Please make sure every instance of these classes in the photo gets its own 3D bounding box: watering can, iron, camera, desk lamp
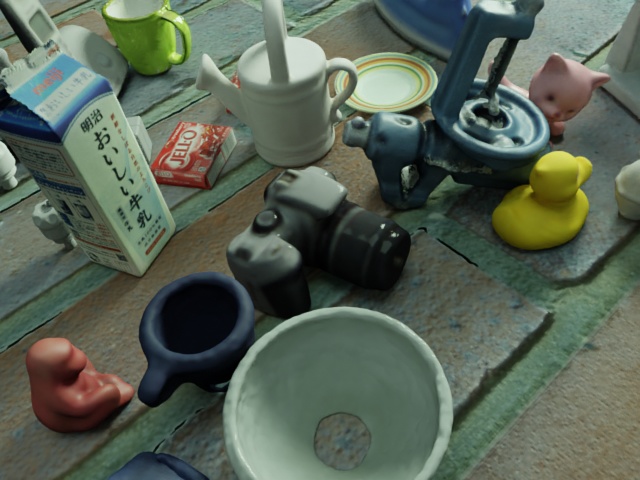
[{"bbox_3d":[-0.049,-0.182,0.637,0.173,0.194,0.100,-22,51,-11],"label":"watering can"},{"bbox_3d":[0.156,-0.367,0.799,0.119,0.142,0.257,-19,50,-8],"label":"iron"},{"bbox_3d":[0.005,0.002,0.536,0.136,0.101,0.143,23,57,25],"label":"camera"},{"bbox_3d":[0.388,-0.270,0.637,0.118,0.214,0.203,-17,50,-6],"label":"desk lamp"}]

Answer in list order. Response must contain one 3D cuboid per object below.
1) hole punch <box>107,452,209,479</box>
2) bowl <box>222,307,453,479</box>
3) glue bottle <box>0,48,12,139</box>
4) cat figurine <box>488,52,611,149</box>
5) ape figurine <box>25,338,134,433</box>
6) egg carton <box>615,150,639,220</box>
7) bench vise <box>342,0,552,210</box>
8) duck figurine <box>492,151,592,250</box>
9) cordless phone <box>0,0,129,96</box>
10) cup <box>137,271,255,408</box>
[{"bbox_3d":[-0.115,0.202,0.391,0.108,0.091,0.101,22,57,25],"label":"hole punch"},{"bbox_3d":[0.015,0.139,0.437,0.167,0.075,0.167,-4,50,5],"label":"bowl"},{"bbox_3d":[-0.407,-0.203,0.720,0.037,0.173,0.078,0,50,8],"label":"glue bottle"},{"bbox_3d":[0.240,-0.162,0.630,0.127,0.118,0.067,26,58,26],"label":"cat figurine"},{"bbox_3d":[-0.210,0.115,0.477,0.076,0.092,0.077,-27,52,-14],"label":"ape figurine"},{"bbox_3d":[0.366,-0.041,0.542,0.150,0.069,0.107,34,62,31],"label":"egg carton"},{"bbox_3d":[0.130,-0.121,0.544,0.207,0.220,0.121,-18,50,-7],"label":"bench vise"},{"bbox_3d":[0.218,-0.045,0.555,0.105,0.086,0.077,-24,51,-12],"label":"duck figurine"},{"bbox_3d":[-0.335,-0.260,0.749,0.094,0.185,0.147,-2,50,7],"label":"cordless phone"},{"bbox_3d":[-0.098,0.098,0.473,0.091,0.095,0.118,17,54,21],"label":"cup"}]
